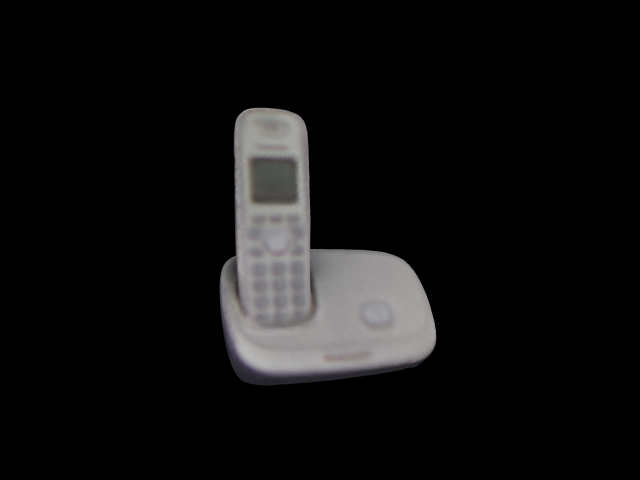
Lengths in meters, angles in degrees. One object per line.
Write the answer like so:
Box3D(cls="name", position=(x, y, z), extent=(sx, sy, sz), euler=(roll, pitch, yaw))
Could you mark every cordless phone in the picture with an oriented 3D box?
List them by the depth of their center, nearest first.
Box3D(cls="cordless phone", position=(0.004, 0.001, 0.400), extent=(0.148, 0.185, 0.094), euler=(-1, 2, -19))
